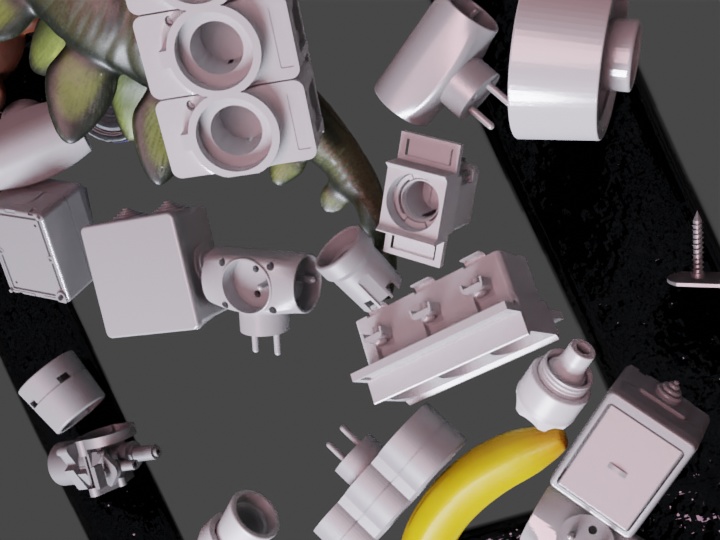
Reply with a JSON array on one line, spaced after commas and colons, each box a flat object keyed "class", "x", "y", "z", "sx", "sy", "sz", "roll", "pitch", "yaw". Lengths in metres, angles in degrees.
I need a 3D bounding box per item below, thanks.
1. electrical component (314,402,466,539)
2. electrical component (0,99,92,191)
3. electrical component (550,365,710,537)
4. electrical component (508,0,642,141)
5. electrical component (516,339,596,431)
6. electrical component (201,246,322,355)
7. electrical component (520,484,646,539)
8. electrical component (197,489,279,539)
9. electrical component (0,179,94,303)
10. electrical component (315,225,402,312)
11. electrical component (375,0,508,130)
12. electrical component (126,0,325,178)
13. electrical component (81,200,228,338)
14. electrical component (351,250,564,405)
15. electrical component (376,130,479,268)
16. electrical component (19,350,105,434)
[{"class": "electrical component", "x": 0.008, "y": 0.143, "z": 0.771, "sx": 0.074, "sy": 0.052, "sz": 0.138, "roll": 43, "pitch": 118, "yaw": 11}, {"class": "electrical component", "x": -0.257, "y": -0.107, "z": 0.834, "sx": 0.043, "sy": 0.077, "sz": 0.079, "roll": 72, "pitch": 170, "yaw": -45}, {"class": "electrical component", "x": 0.171, "y": 0.109, "z": 0.674, "sx": 0.062, "sy": 0.061, "sz": 0.096, "roll": 34, "pitch": 116, "yaw": 15}, {"class": "electrical component", "x": 0.126, "y": -0.124, "z": 0.610, "sx": 0.060, "sy": 0.108, "sz": 0.108, "roll": 10, "pitch": 108, "yaw": 18}, {"class": "electrical component", "x": 0.129, "y": 0.071, "z": 0.691, "sx": 0.043, "sy": 0.043, "sz": 0.062, "roll": 37, "pitch": 129, "yaw": 14}, {"class": "electrical component", "x": -0.071, "y": 0.024, "z": 0.783, "sx": 0.077, "sy": 0.044, "sz": 0.079, "roll": 5, "pitch": 107, "yaw": 26}, {"class": "electrical component", "x": 0.146, "y": 0.177, "z": 0.697, "sx": 0.077, "sy": 0.079, "sz": 0.044, "roll": 29, "pitch": 85, "yaw": 17}, {"class": "electrical component", "x": -0.097, "y": 0.206, "z": 0.845, "sx": 0.045, "sy": 0.045, "sz": 0.055, "roll": 47, "pitch": 119, "yaw": 8}, {"class": "electrical component", "x": -0.244, "y": -0.021, "z": 0.848, "sx": 0.062, "sy": 0.061, "sz": 0.096, "roll": 9, "pitch": 127, "yaw": 25}, {"class": "electrical component", "x": 0.000, "y": 0.000, "z": 0.709, "sx": 0.040, "sy": 0.040, "sz": 0.046, "roll": -30, "pitch": 116, "yaw": 30}, {"class": "electrical component", "x": 0.061, "y": -0.122, "z": 0.678, "sx": 0.079, "sy": 0.043, "sz": 0.077, "roll": 43, "pitch": 118, "yaw": 11}, {"class": "electrical component", "x": -0.081, "y": -0.136, "z": 0.634, "sx": 0.089, "sy": 0.061, "sz": 0.150, "roll": -8, "pitch": 115, "yaw": 8}, {"class": "electrical component", "x": -0.154, "y": 0.000, "z": 0.817, "sx": 0.100, "sy": 0.048, "sz": 0.099, "roll": -7, "pitch": 100, "yaw": 28}, {"class": "electrical component", "x": 0.060, "y": 0.038, "z": 0.709, "sx": 0.121, "sy": 0.079, "sz": 0.063, "roll": -28, "pitch": 68, "yaw": 30}, {"class": "electrical component", "x": 0.046, "y": -0.047, "z": 0.693, "sx": 0.042, "sy": 0.064, "sz": 0.081, "roll": 18, "pitch": 110, "yaw": 25}, {"class": "electrical component", "x": -0.244, "y": 0.102, "z": 0.888, "sx": 0.047, "sy": 0.055, "sz": 0.055, "roll": 49, "pitch": 119, "yaw": 3}]
